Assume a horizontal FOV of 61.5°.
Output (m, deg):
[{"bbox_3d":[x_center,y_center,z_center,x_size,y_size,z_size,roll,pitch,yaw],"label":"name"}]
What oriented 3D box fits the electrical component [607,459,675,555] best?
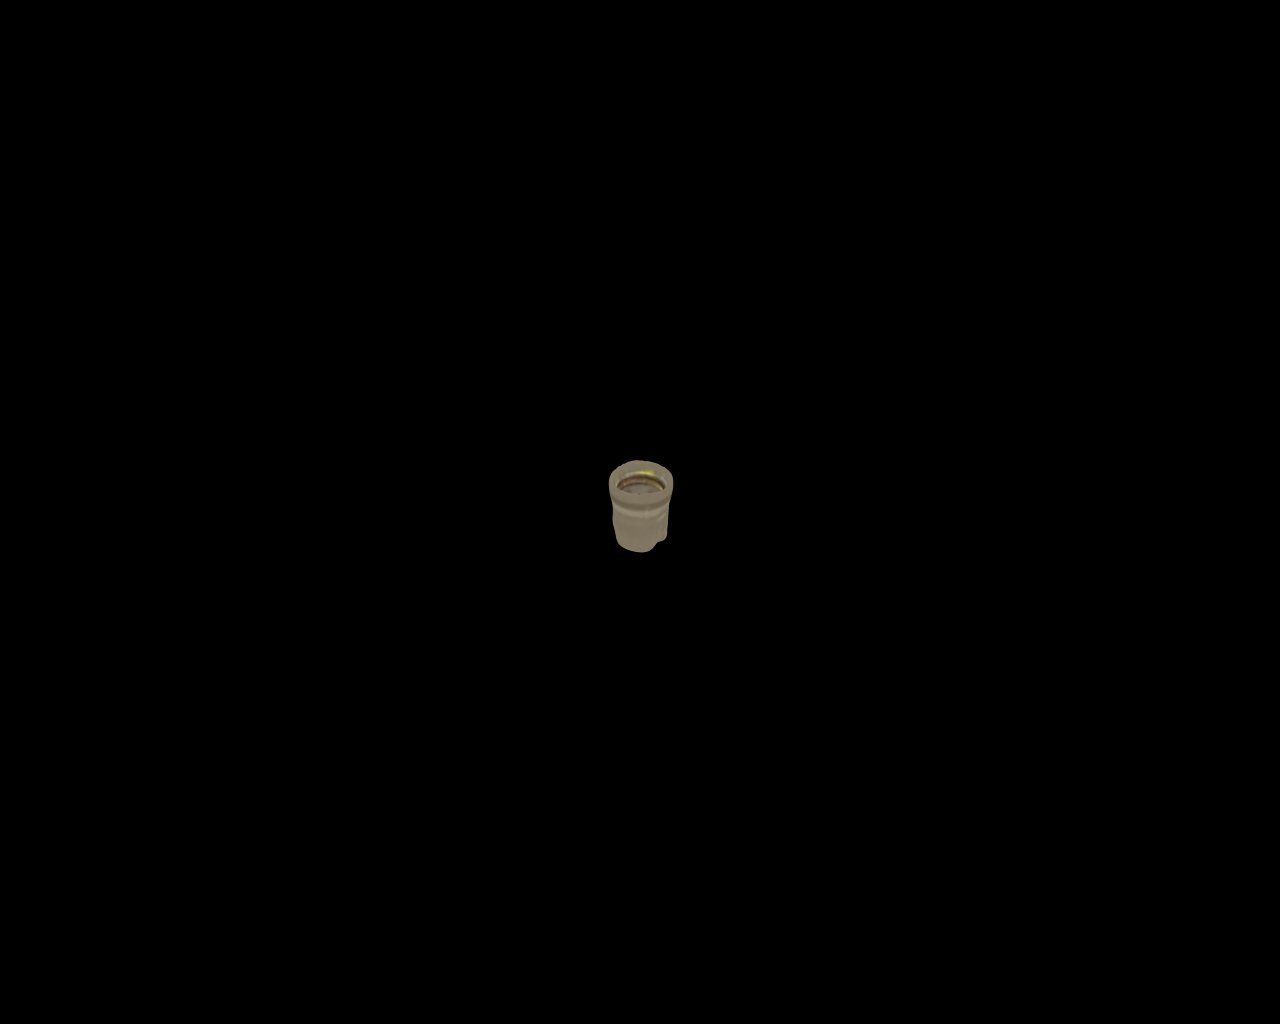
[{"bbox_3d":[0.001,-0.003,0.650,0.040,0.046,0.040,0,34,0],"label":"electrical component"}]
